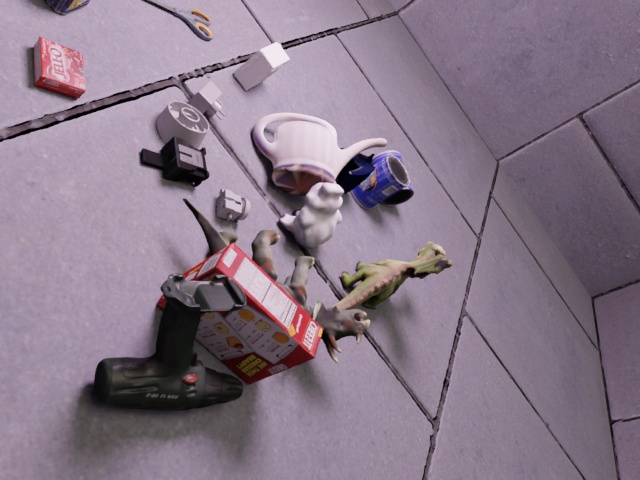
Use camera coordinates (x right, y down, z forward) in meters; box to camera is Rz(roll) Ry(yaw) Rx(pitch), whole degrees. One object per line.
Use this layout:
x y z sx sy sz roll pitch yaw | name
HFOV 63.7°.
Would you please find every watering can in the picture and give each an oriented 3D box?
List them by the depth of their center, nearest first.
0.007 -0.206 1.246 0.347 0.102 0.229 9 58 -13 | watering can

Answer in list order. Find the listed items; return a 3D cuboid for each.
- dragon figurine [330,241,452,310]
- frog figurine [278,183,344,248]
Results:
0.186 0.081 1.201 0.415 0.240 0.122 -29 93 -59 | dragon figurine
0.003 -0.057 1.141 0.137 0.157 0.124 5 61 -51 | frog figurine
